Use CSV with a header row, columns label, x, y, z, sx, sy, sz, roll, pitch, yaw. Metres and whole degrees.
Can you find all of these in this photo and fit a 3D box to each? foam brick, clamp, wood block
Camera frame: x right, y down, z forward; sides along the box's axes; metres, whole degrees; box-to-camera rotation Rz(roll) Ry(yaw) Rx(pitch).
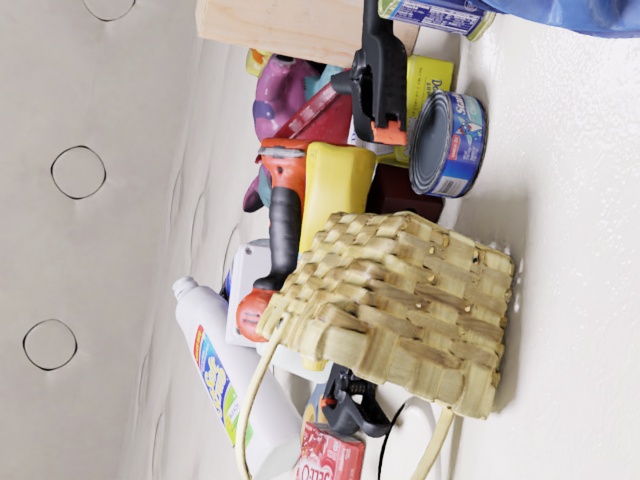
label,x,y,z,sx,sy,sz,roll,pitch,yaw
foam brick,0.067,-0.018,0.925,0.051,0.053,0.078,-101,23,-54
clamp,0.048,-0.158,0.918,0.210,0.036,0.165,-102,21,-54
wood block,-0.011,-0.232,1.050,0.091,0.206,0.090,-107,29,-62
clamp,0.034,0.143,0.980,0.172,0.039,0.120,112,167,-57

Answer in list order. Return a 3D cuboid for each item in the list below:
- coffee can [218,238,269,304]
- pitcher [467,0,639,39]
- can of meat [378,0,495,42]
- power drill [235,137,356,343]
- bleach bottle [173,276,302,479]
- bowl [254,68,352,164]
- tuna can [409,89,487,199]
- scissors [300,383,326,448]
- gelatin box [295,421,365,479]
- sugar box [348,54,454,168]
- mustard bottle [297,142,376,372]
label,x,y,z,sx,sy,sz,roll,pitch,yaw
coffee can,-0.075,0.077,1.308,0.140,0.102,0.103,119,156,-53
pitcher,0.160,-0.241,0.566,0.149,0.144,0.243,7,84,39
can of meat,0.096,-0.222,0.875,0.058,0.083,0.102,131,146,-64
power drill,-0.007,0.001,0.993,0.184,0.057,0.188,0,-86,-60
bleach bottle,-0.105,0.150,1.235,0.251,0.067,0.103,56,143,27
bowl,0.006,-0.119,1.133,0.162,0.055,0.162,-42,10,9
tuna can,0.102,-0.077,0.861,0.086,0.033,0.086,-171,90,-76
scissors,0.001,0.144,1.142,0.096,0.016,0.201,128,148,-52
gelatin box,0.007,0.220,1.025,0.089,0.030,0.073,-169,89,-67
sugar box,0.070,-0.112,0.989,0.176,0.048,0.093,-170,90,-79
mustard bottle,0.007,0.016,0.901,0.096,0.058,0.191,-34,-48,-85
